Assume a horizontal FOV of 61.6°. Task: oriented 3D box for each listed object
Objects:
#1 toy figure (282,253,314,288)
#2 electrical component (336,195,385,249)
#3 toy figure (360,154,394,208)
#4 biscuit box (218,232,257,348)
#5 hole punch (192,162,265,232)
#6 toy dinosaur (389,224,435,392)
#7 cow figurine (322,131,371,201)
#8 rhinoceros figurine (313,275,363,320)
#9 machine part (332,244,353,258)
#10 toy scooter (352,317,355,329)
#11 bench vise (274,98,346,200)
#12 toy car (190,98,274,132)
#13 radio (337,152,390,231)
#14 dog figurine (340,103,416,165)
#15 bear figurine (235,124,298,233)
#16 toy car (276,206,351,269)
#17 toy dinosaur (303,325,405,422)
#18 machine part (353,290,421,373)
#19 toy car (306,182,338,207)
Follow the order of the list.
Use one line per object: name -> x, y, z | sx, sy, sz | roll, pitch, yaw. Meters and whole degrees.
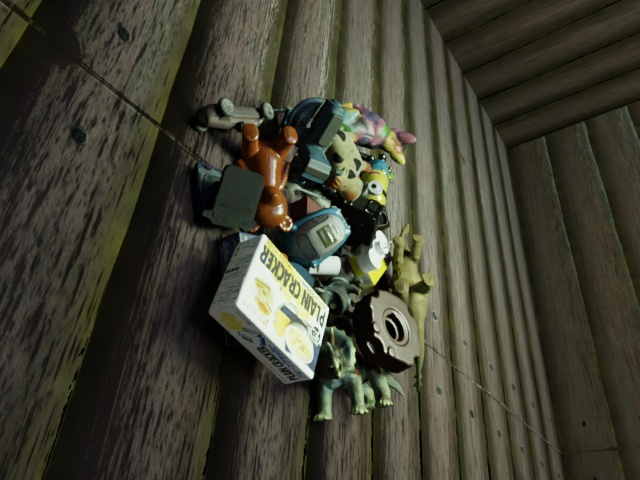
toy figure -> -0.075, 0.060, 1.092 | 0.154, 0.064, 0.058 | 39, 79, -35
electrical component -> 0.089, -0.045, 1.336 | 0.058, 0.115, 0.134 | -56, 163, -52
toy figure -> 0.144, -0.147, 1.394 | 0.089, 0.082, 0.180 | 48, 36, -27
biscuit box -> -0.138, 0.089, 0.973 | 0.062, 0.059, 0.202 | 15, 61, -54
hole punch -> -0.179, -0.082, 0.998 | 0.142, 0.092, 0.115 | 14, 93, -57
toy dinosaur -> 0.241, 0.151, 1.422 | 0.198, 0.105, 0.471 | 87, 5, -51
cow figurine -> 0.054, -0.181, 1.297 | 0.127, 0.085, 0.195 | 6, 56, -39
rhinoceros figurine -> 0.030, 0.121, 1.180 | 0.190, 0.112, 0.073 | -37, 146, -71
machine part -> 0.007, 0.012, 1.245 | 0.138, 0.084, 0.039 | 28, 81, -37
toy scooter -> 0.161, 0.208, 1.254 | 0.184, 0.075, 0.135 | 51, 40, 5
bench vise -> -0.038, -0.229, 1.208 | 0.129, 0.223, 0.241 | 4, 29, -33
toy car -> -0.170, -0.244, 1.081 | 0.202, 0.089, 0.053 | -16, 85, -60
radio -> 0.111, -0.126, 1.475 | 0.131, 0.073, 0.229 | -2, 75, -56
dog figurine -> 0.149, -0.289, 1.484 | 0.219, 0.108, 0.191 | 31, 25, 18
bear figurine -> -0.107, -0.118, 1.083 | 0.120, 0.132, 0.196 | 2, 62, -18
toy car -> -0.002, -0.003, 1.138 | 0.109, 0.162, 0.103 | 62, -13, -11
toy dinosaur -> 0.069, 0.275, 1.156 | 0.404, 0.131, 0.192 | 17, 60, -61
machine part -> 0.145, 0.192, 1.142 | 0.179, 0.056, 0.179 | 31, 42, -32
toy car -> 0.013, -0.154, 1.355 | 0.073, 0.056, 0.202 | 43, 39, -27
